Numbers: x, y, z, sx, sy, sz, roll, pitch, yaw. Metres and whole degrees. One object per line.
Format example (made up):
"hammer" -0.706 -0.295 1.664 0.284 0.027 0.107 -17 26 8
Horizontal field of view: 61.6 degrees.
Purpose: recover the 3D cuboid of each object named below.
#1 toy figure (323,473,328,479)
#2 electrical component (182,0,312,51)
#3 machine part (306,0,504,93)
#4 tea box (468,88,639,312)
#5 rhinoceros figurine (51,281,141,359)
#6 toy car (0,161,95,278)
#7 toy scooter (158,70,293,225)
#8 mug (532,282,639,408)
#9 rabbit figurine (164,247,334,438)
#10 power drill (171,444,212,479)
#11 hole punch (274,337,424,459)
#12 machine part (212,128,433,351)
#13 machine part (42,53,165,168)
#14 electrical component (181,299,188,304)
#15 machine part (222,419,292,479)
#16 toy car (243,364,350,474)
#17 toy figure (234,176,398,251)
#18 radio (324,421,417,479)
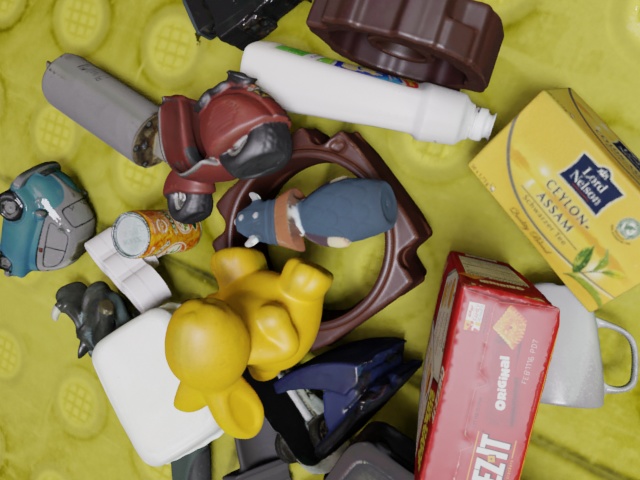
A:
"toy figure" -0.011 0.353 0.604 0.089 0.082 0.180 37 104 17
"electrical component" -0.091 -0.286 0.607 0.134 0.058 0.115 -28 81 21
"machine part" 0.079 -0.187 0.484 0.180 0.179 0.056 23 100 20
"tea box" 0.224 -0.037 0.464 0.170 0.068 0.098 55 134 18
"rhinoceros figurine" -0.269 0.121 0.704 0.190 0.073 0.112 42 118 13
"toy car" -0.358 -0.014 0.713 0.103 0.109 0.161 24 112 1
"toy scooter" -0.109 -0.108 0.539 0.184 0.075 0.135 -29 73 37
"mug" 0.227 0.093 0.489 0.110 0.080 0.107 0 84 27
"rabbit figurine" -0.080 0.085 0.474 0.122 0.173 0.162 21 97 16
"power drill" -0.186 0.311 0.674 0.232 0.086 0.207 -10 86 21
"hole punch" 0.030 0.141 0.549 0.092 0.142 0.115 51 117 21
"machine part" -0.001 -0.002 0.573 0.201 0.087 0.201 -38 81 20
"machine part" -0.264 -0.163 0.675 0.243 0.079 0.079 35 106 18
"electrical component" -0.132 0.115 0.656 0.078 0.045 0.102 -27 83 23
"machine part" -0.079 0.236 0.633 0.039 0.084 0.139 142 118 -64
"toy car" -0.043 0.172 0.603 0.073 0.056 0.201 -34 90 35
"toy figure" -0.008 -0.020 0.497 0.155 0.064 0.057 -8 128 27
"radio" 0.098 0.267 0.446 0.230 0.073 0.131 32 98 14
